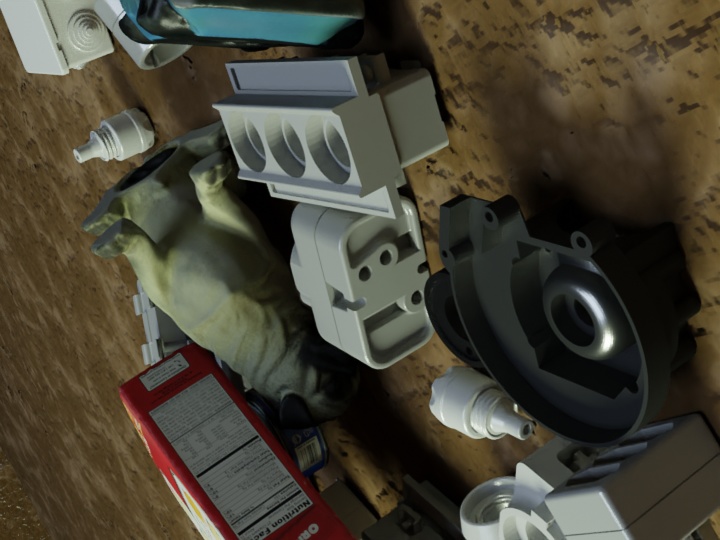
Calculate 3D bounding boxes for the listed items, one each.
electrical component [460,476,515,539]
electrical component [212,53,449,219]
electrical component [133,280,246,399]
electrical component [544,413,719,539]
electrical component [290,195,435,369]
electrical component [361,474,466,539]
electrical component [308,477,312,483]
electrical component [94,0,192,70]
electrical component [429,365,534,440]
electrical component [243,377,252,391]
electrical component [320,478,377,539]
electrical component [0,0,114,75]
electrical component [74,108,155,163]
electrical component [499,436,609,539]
[{"bbox_3d":[0.087,0.152,0.614,0.066,0.048,0.055,8,130,58],"label":"electrical component"},{"bbox_3d":[-0.016,-0.075,0.553,0.121,0.063,0.078,15,128,55],"label":"electrical component"},{"bbox_3d":[-0.135,0.060,0.848,0.079,0.063,0.121,-23,77,63],"label":"electrical component"},{"bbox_3d":[0.134,0.114,0.472,0.076,0.066,0.047,60,153,3],"label":"electrical component"},{"bbox_3d":[0.000,0.000,0.608,0.059,0.054,0.095,26,136,49],"label":"electrical component"},{"bbox_3d":[0.060,0.198,0.682,0.121,0.063,0.078,35,143,41],"label":"electrical component"},{"bbox_3d":[-0.053,0.200,0.902,0.062,0.043,0.043,62,153,-5],"label":"electrical component"},{"bbox_3d":[-0.132,-0.161,0.684,0.047,0.055,0.055,55,153,4],"label":"electrical component"},{"bbox_3d":[0.068,0.076,0.584,0.061,0.035,0.035,22,134,48],"label":"electrical component"},{"bbox_3d":[-0.140,0.139,0.973,0.150,0.062,0.089,-16,102,62],"label":"electrical component"},{"bbox_3d":[-0.035,0.220,0.829,0.061,0.096,0.061,44,149,29],"label":"electrical component"},{"bbox_3d":[-0.240,-0.202,0.834,0.100,0.048,0.099,17,130,54],"label":"electrical component"},{"bbox_3d":[-0.192,-0.100,0.835,0.035,0.061,0.035,41,148,34],"label":"electrical component"},{"bbox_3d":[0.108,0.129,0.542,0.050,0.056,0.089,38,145,38],"label":"electrical component"}]
